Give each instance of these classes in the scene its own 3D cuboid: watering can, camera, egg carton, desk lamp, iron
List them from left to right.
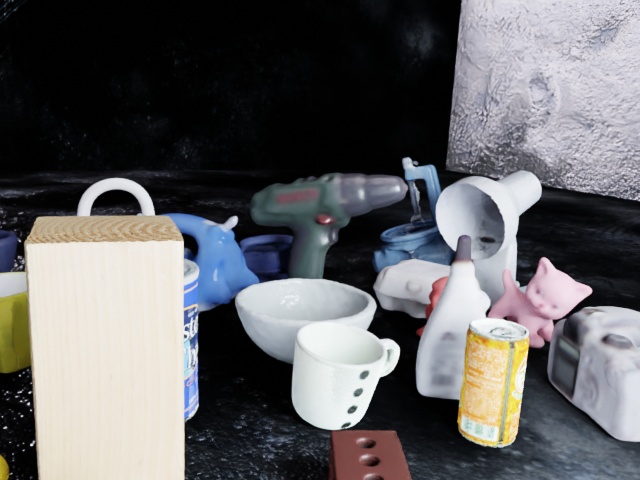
[{"bbox_3d":[-0.266,0.015,0.747,0.101,0.194,0.172,-6,15,-35],"label":"watering can"},{"bbox_3d":[-0.223,0.022,0.850,0.257,0.141,0.119,8,13,21],"label":"iron"},{"bbox_3d":[0.160,0.076,0.859,0.149,0.069,0.107,11,15,34],"label":"egg carton"},{"bbox_3d":[0.276,0.000,0.893,0.204,0.213,0.117,-9,17,-42],"label":"desk lamp"},{"bbox_3d":[0.329,0.126,0.594,0.137,0.101,0.143,1,12,-7],"label":"camera"}]

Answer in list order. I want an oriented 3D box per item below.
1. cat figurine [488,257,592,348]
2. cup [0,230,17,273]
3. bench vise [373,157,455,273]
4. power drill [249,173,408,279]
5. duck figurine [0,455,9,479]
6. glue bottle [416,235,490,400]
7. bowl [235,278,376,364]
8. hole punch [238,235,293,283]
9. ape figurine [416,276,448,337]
[{"bbox_3d":[0.292,0.077,0.770,0.067,0.118,0.127,-4,14,-29],"label":"cat figurine"},{"bbox_3d":[-0.488,0.041,0.810,0.091,0.095,0.118,7,13,20],"label":"cup"},{"bbox_3d":[0.203,-0.033,1.015,0.207,0.220,0.121,1,13,-8],"label":"bench vise"},{"bbox_3d":[0.008,0.003,0.831,0.229,0.208,0.076,7,13,17],"label":"power drill"},{"bbox_3d":[-0.275,0.146,0.400,0.104,0.086,0.077,4,12,4],"label":"duck figurine"},{"bbox_3d":[0.144,0.080,0.594,0.078,0.173,0.037,4,12,4],"label":"glue bottle"},{"bbox_3d":[-0.018,0.103,0.683,0.167,0.075,0.167,3,12,0],"label":"bowl"},{"bbox_3d":[-0.096,0.027,0.971,0.109,0.091,0.101,-2,13,-21],"label":"hole punch"},{"bbox_3d":[0.160,0.091,0.739,0.076,0.092,0.078,9,14,26],"label":"ape figurine"}]
